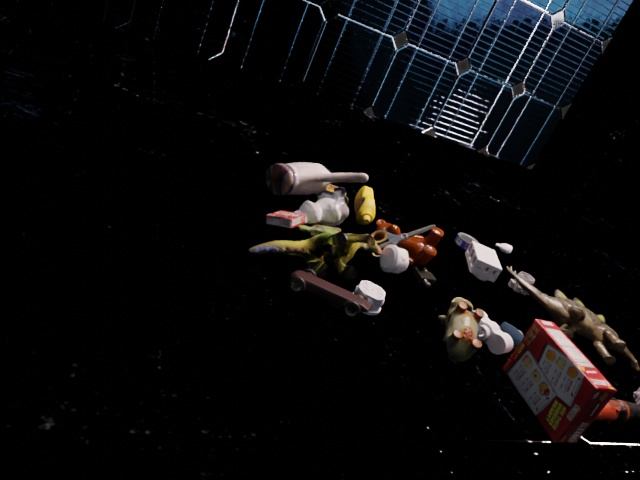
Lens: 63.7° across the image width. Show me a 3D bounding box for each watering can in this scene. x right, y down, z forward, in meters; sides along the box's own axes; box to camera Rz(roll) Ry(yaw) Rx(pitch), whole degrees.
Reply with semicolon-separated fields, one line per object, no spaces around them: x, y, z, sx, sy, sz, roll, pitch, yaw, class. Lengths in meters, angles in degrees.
-0.028;-0.194;1.621;0.225;0.103;0.348;-6;7;-35;watering can

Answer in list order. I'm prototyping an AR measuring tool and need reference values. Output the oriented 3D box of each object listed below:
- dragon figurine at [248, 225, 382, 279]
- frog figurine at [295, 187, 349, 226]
-0.005;0.008;1.389;0.410;0.121;0.245;7;11;-19;dragon figurine
0.005;-0.077;1.539;0.138;0.120;0.162;12;42;38;frog figurine
